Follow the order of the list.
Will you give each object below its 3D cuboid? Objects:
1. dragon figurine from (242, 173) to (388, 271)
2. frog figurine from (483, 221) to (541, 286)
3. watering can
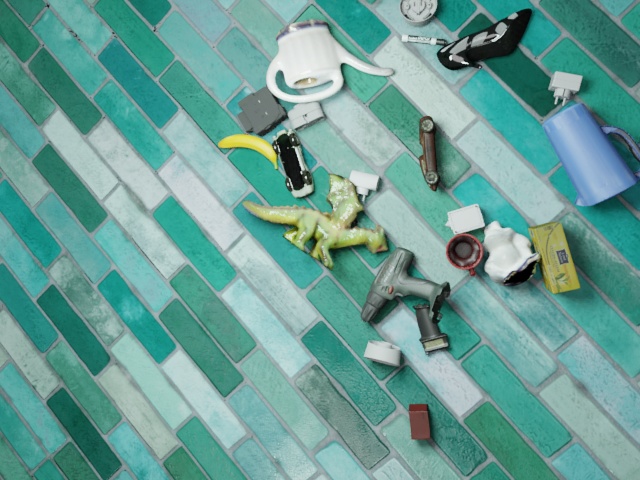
[{"bbox_3d":[0.004,-0.072,1.427,0.411,0.122,0.242,36,92,5],"label":"dragon figurine"},{"bbox_3d":[0.480,0.036,1.340,0.136,0.121,0.163,-49,45,17],"label":"frog figurine"},{"bbox_3d":[0.014,-0.504,1.430,0.348,0.103,0.225,-14,85,-1],"label":"watering can"}]
